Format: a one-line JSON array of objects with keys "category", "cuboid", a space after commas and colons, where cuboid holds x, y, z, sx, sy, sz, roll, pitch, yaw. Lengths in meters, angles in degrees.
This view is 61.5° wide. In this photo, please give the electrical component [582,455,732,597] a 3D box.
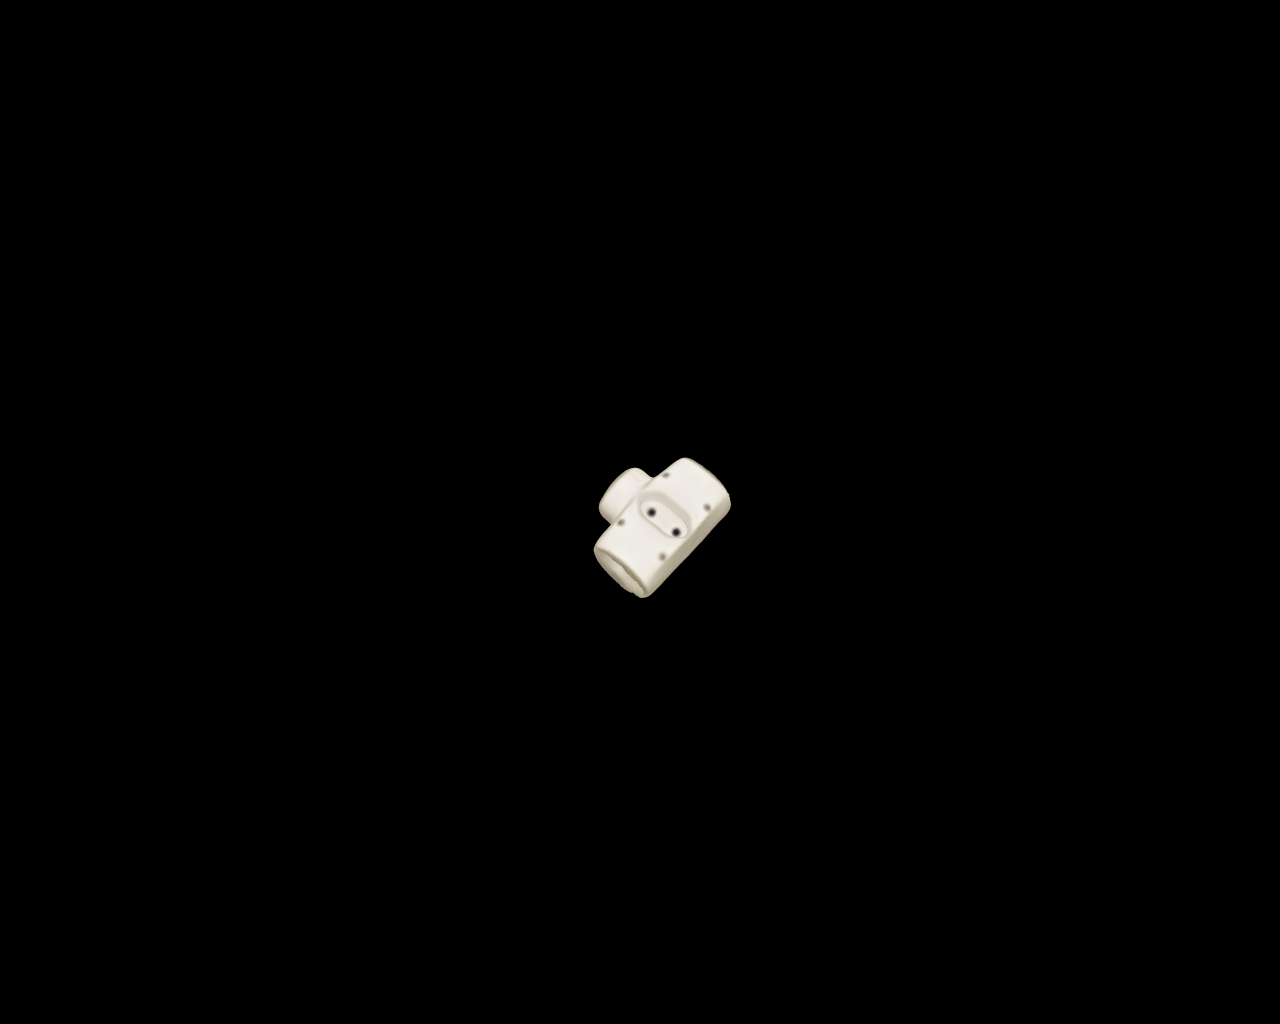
[{"category": "electrical component", "cuboid": [0.001, -0.003, 0.650, 0.079, 0.077, 0.043, 41, -15, 14]}]
